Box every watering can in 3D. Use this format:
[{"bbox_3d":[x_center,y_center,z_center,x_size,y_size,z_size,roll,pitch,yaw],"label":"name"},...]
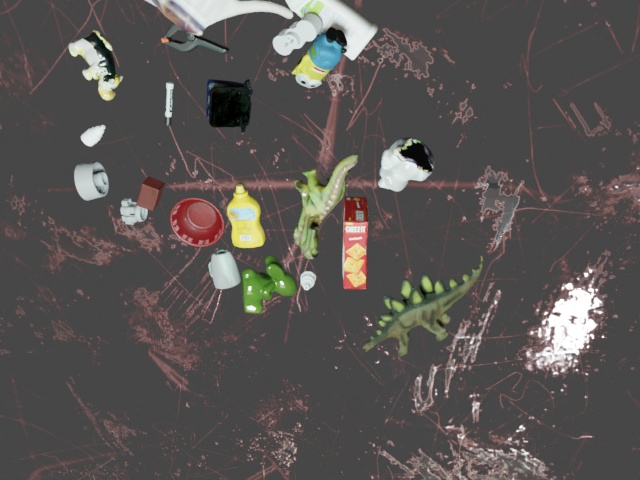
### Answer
[{"bbox_3d":[-0.244,-0.569,1.188,0.344,0.105,0.223,36,97,-27],"label":"watering can"}]

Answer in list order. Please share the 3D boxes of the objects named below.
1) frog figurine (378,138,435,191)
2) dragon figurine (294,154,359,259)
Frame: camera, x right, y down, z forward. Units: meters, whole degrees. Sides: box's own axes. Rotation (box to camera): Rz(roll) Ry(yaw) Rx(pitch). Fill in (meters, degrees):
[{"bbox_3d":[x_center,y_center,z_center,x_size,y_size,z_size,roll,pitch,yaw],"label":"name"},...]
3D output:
[{"bbox_3d":[0.229,-0.197,1.398,0.137,0.125,0.156,12,155,-11],"label":"frog figurine"},{"bbox_3d":[0.004,-0.068,1.360,0.122,0.407,0.245,8,80,-16],"label":"dragon figurine"}]
